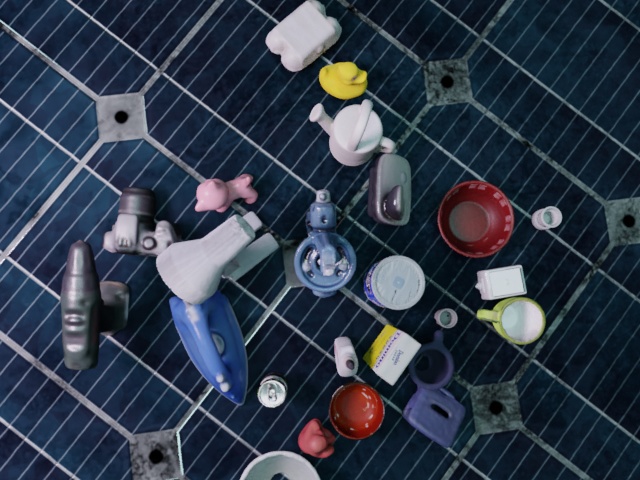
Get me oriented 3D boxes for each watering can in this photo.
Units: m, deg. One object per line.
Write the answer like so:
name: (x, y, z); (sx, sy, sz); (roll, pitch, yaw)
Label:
watering can: (0.066, -0.217, 1.138); (0.173, 0.194, 0.101); (0, 85, -3)

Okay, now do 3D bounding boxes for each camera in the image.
camera: (-0.355, -0.036, 1.147); (0.143, 0.100, 0.137); (4, 85, -2)

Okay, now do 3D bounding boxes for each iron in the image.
iron: (-0.207, 0.213, 1.113); (0.118, 0.141, 0.258); (-24, 87, -4)

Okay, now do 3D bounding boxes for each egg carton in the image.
egg carton: (-0.033, -0.432, 1.214); (0.150, 0.069, 0.107); (-43, 88, -5)

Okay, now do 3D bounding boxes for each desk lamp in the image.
desk lamp: (-0.191, 0.024, 1.094); (0.203, 0.213, 0.118); (-38, 87, -5)

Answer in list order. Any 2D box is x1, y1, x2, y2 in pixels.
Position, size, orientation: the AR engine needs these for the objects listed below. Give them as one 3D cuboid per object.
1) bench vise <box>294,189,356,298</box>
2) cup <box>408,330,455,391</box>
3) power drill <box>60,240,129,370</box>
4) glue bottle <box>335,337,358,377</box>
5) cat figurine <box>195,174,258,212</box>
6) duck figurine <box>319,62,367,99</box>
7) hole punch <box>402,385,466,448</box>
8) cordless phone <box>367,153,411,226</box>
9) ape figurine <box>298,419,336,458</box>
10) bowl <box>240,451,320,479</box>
bench vise: (-0.001, 0.008, 1.102); (0.121, 0.219, 0.207); (-19, 86, -4)
cup: (0.218, 0.237, 1.155); (0.091, 0.095, 0.118); (15, 84, -1)
power drill: (-0.426, 0.122, 1.076); (0.075, 0.208, 0.230); (1, 85, -2)
glue bottle: (0.053, 0.232, 1.108); (0.037, 0.173, 0.078); (-9, 85, -3)
cat figurine: (-0.193, -0.098, 1.152); (0.128, 0.117, 0.067); (-21, 86, -4)
duck figurine: (0.051, -0.345, 1.202); (0.104, 0.086, 0.077); (12, 84, -2)
hole punch: (0.230, 0.345, 1.149); (0.108, 0.091, 0.101); (34, 84, 1)
cordless phone: (0.150, -0.107, 1.137); (0.094, 0.185, 0.148); (0, 85, -3)
ape figurine: (-0.006, 0.397, 1.132); (0.076, 0.092, 0.078); (-9, 85, -3)
bowl: (-0.078, 0.492, 1.128); (0.167, 0.074, 0.167); (0, 85, -3)
